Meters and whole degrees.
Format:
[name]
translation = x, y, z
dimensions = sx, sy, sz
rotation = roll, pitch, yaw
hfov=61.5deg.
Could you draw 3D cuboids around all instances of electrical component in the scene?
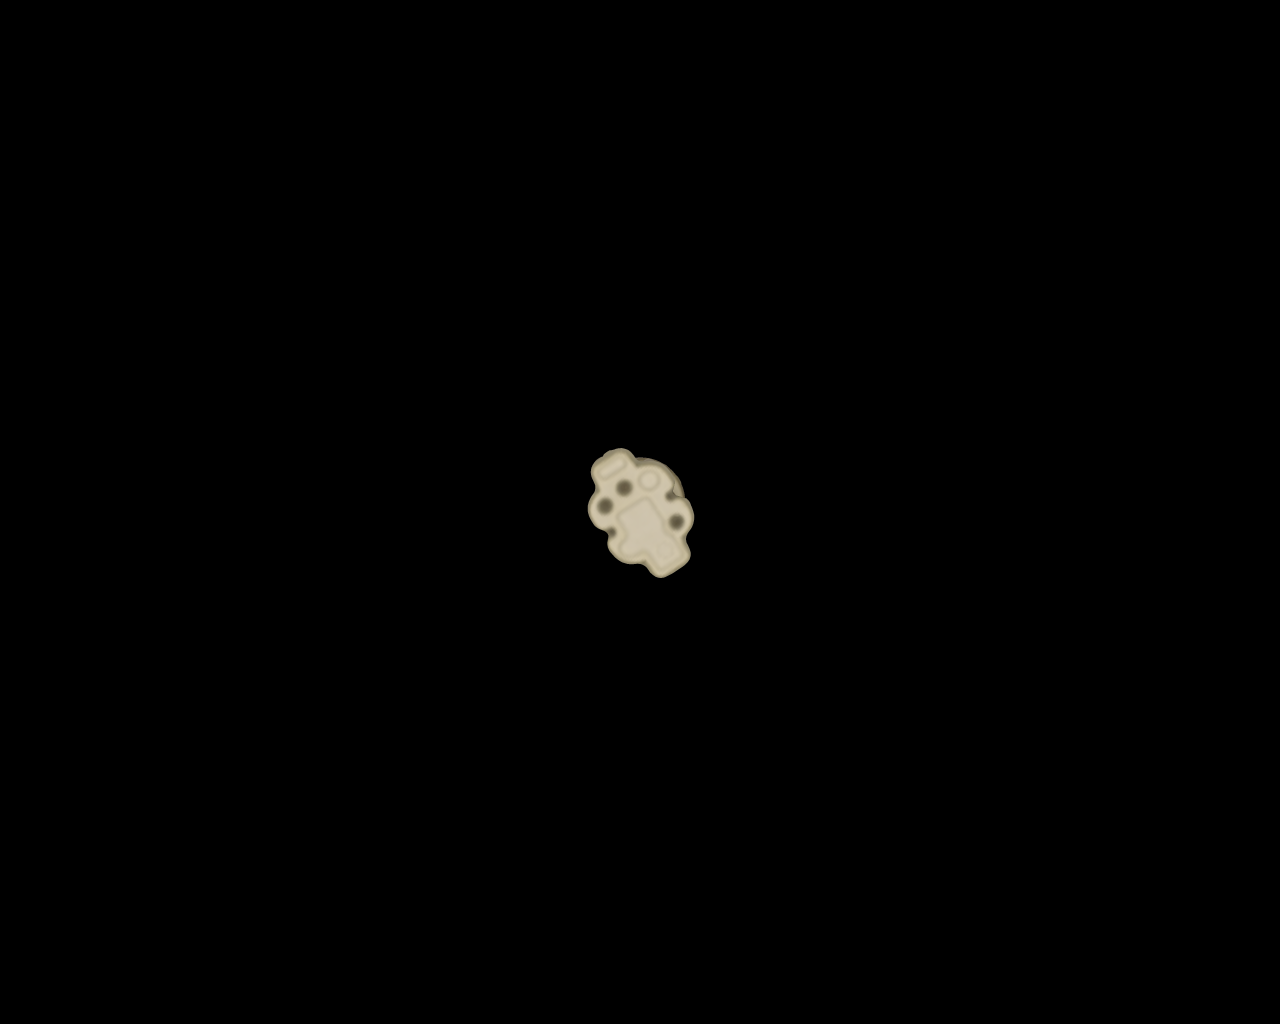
[electrical component]
translation = 0.001, -0.003, 0.650
dimensions = 0.058, 0.078, 0.057
rotation = -31, 8, 5
